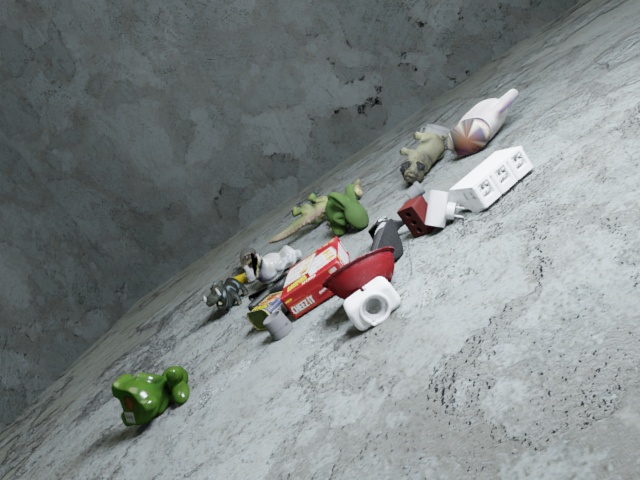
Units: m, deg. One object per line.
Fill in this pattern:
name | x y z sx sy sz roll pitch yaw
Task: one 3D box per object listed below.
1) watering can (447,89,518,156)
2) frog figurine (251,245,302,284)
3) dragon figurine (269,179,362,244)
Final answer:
watering can | 0.465 -0.332 1.580 0.228 0.104 0.342 -44 0 -34
frog figurine | -0.139 0.081 1.705 0.160 0.124 0.136 -1 -12 -21
dragon figurine | 0.006 -0.098 1.953 0.415 0.121 0.243 -42 20 -21
